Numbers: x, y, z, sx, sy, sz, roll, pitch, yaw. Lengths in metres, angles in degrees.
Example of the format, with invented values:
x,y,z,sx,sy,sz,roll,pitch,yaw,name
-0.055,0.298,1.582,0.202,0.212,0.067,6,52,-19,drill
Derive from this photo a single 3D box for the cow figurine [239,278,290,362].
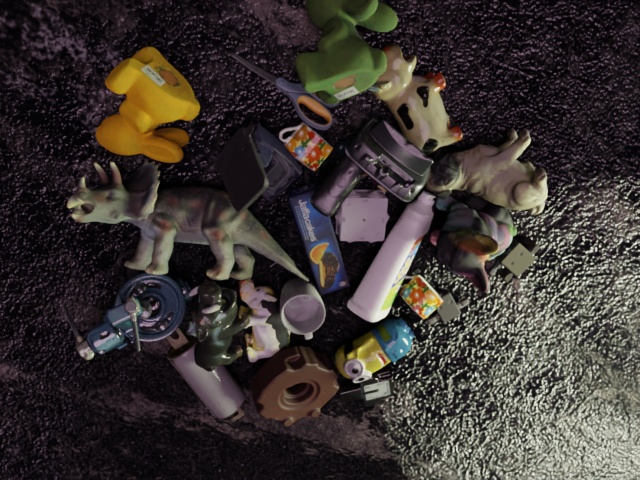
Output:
x,y,z,sx,sy,sz,roll,pitch,yaw,name
-0.105,0.145,1.026,0.098,0.068,0.167,-9,115,-9,cow figurine

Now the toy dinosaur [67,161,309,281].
x,y,z,sx,sy,sz,roll,pitch,yaw,name
-0.210,-0.031,0.925,0.405,0.131,0.192,5,91,-21,toy dinosaur

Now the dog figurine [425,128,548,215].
x,y,z,sx,sy,sz,roll,pitch,yaw,name
0.289,-0.096,0.960,0.191,0.121,0.172,-24,87,9,dog figurine

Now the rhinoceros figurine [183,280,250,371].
x,y,z,sx,sy,sz,roll,pitch,yaw,name
-0.190,0.149,0.955,0.112,0.073,0.190,-16,133,-32,rhinoceros figurine

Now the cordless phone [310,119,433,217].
x,y,z,sx,sy,sz,roll,pitch,yaw,name
0.084,-0.095,0.892,0.146,0.089,0.184,38,93,-7,cordless phone

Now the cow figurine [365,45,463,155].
x,y,z,sx,sy,sz,roll,pitch,yaw,name
0.149,-0.233,0.909,0.127,0.086,0.194,-28,112,-3,cow figurine

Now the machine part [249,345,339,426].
x,y,z,sx,sy,sz,roll,pitch,yaw,name
-0.048,0.290,1.067,0.179,0.056,0.179,-11,127,-16,machine part

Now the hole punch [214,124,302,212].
x,y,z,sx,sy,sz,roll,pitch,yaw,name
-0.104,-0.122,0.902,0.092,0.142,0.116,-17,78,-39,hole punch

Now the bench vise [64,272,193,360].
x,y,z,sx,sy,sz,roll,pitch,yaw,name
-0.327,0.130,0.918,0.224,0.240,0.129,-20,85,-13,bench vise

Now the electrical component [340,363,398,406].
x,y,z,sx,sy,sz,roll,pitch,yaw,name
0.099,0.305,1.121,0.119,0.048,0.074,-15,111,0,electrical component

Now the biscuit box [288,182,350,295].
x,y,z,sx,sy,sz,roll,pitch,yaw,name
-0.002,-0.003,0.987,0.063,0.059,0.202,-18,111,0,biscuit box

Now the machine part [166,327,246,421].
x,y,z,sx,sy,sz,roll,pitch,yaw,name
-0.221,0.265,1.054,0.079,0.079,0.243,-30,110,5,machine part

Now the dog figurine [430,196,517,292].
x,y,z,sx,sy,sz,roll,pitch,yaw,name
0.280,0.007,0.940,0.192,0.219,0.108,7,113,-9,dog figurine

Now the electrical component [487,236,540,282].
x,y,z,sx,sy,sz,roll,pitch,yaw,name
0.378,0.036,1.051,0.078,0.045,0.102,29,104,-24,electrical component

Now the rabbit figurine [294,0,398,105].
x,y,z,sx,sy,sz,roll,pitch,yaw,name
0.030,-0.320,0.825,0.159,0.121,0.170,-19,79,32,rabbit figurine

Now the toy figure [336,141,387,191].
x,y,z,sx,sy,sz,roll,pitch,yaw,name
0.100,-0.133,0.954,0.154,0.058,0.064,25,76,-13,toy figure

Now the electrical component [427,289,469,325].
x,y,z,sx,sy,sz,roll,pitch,yaw,name
0.253,0.132,1.088,0.094,0.021,0.063,-28,111,5,electrical component

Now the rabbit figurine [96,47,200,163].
x,y,z,sx,sy,sz,roll,pitch,yaw,name
-0.283,-0.198,0.869,0.173,0.122,0.162,-38,120,22,rabbit figurine

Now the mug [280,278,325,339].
x,y,z,sx,sy,sz,roll,pitch,yaw,name
-0.032,0.123,1.006,0.081,0.107,0.109,-18,115,1,mug

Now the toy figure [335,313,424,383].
x,y,z,sx,sy,sz,roll,pitch,yaw,name
0.115,0.215,1.074,0.180,0.089,0.082,-35,97,-2,toy figure
